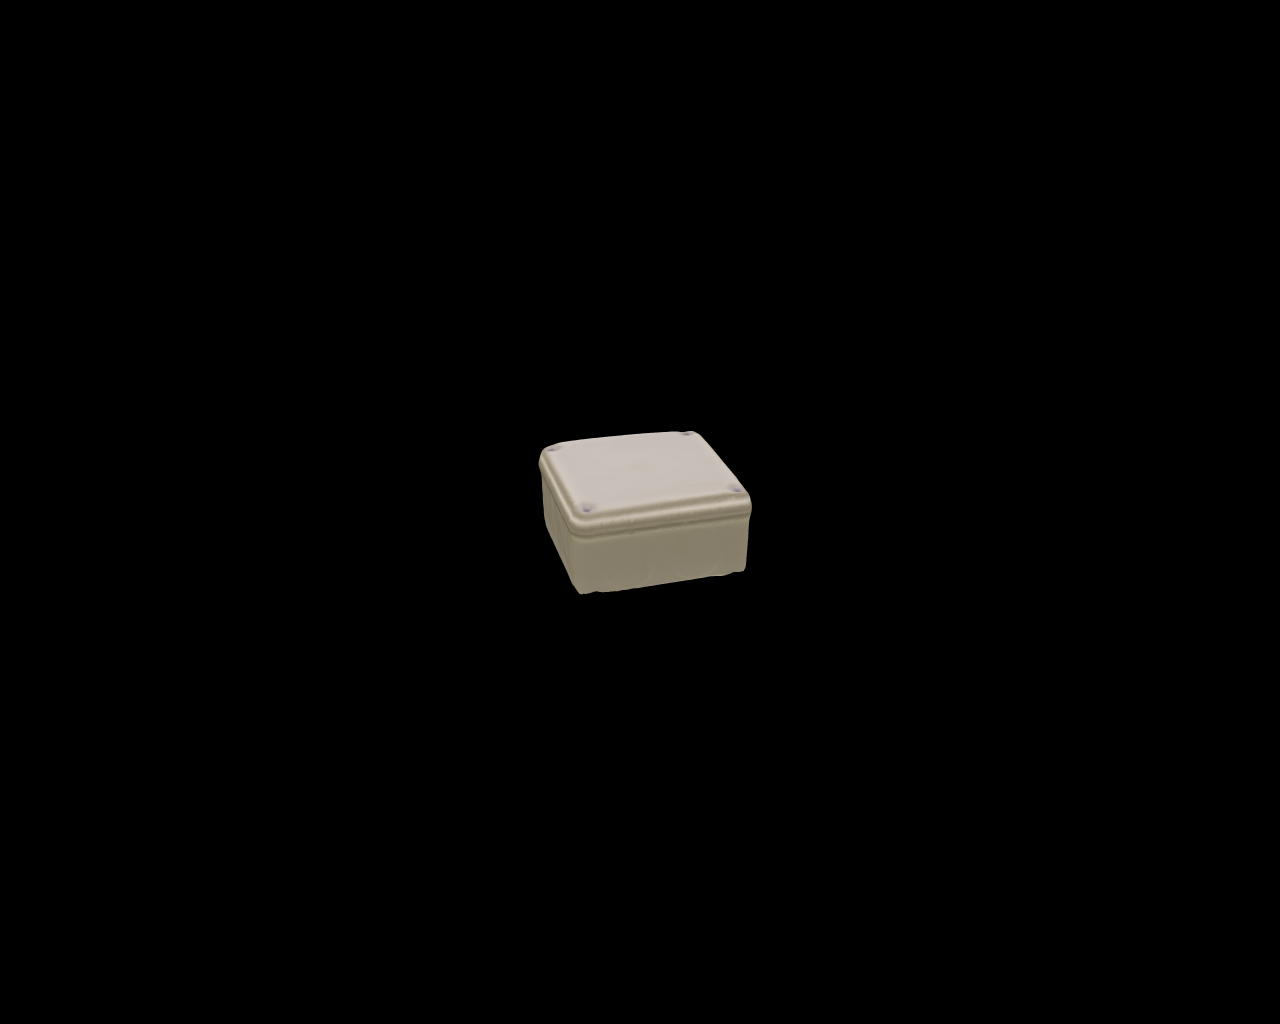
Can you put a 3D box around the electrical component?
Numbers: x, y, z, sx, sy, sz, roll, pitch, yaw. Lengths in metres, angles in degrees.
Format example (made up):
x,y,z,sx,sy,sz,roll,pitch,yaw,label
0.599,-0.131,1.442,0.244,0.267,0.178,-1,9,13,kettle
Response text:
x,y,z,sx,sy,sz,roll,pitch,yaw,label
0.001,-0.003,0.650,0.109,0.056,0.109,-7,27,-14,electrical component
